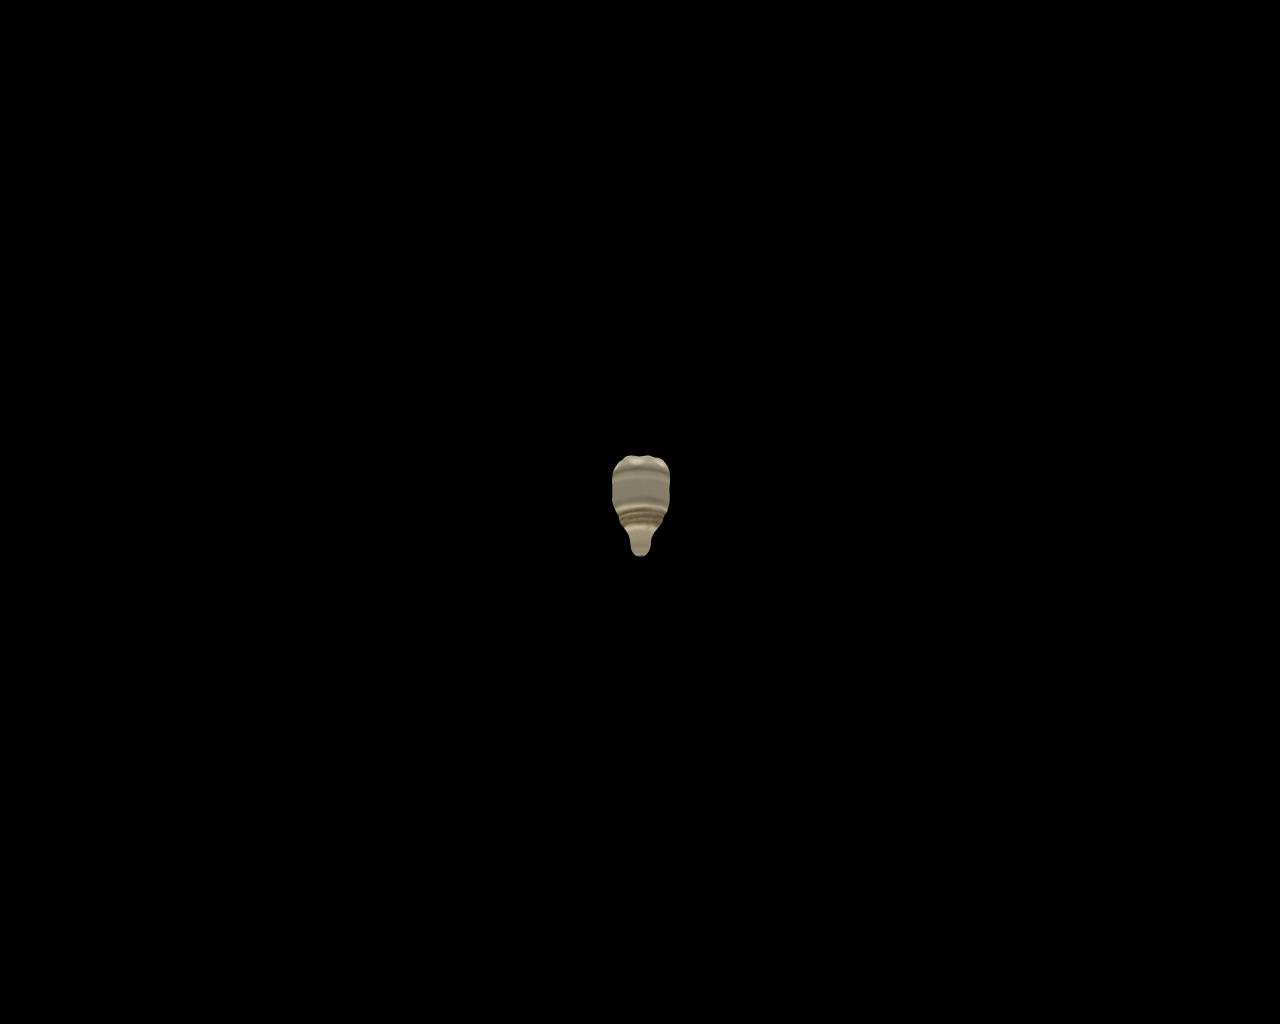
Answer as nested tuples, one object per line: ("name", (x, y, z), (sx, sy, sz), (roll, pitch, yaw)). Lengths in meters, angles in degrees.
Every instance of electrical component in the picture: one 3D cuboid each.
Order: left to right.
("electrical component", (0.001, -0.003, 0.650), (0.035, 0.061, 0.035), (0, -15, 0))
